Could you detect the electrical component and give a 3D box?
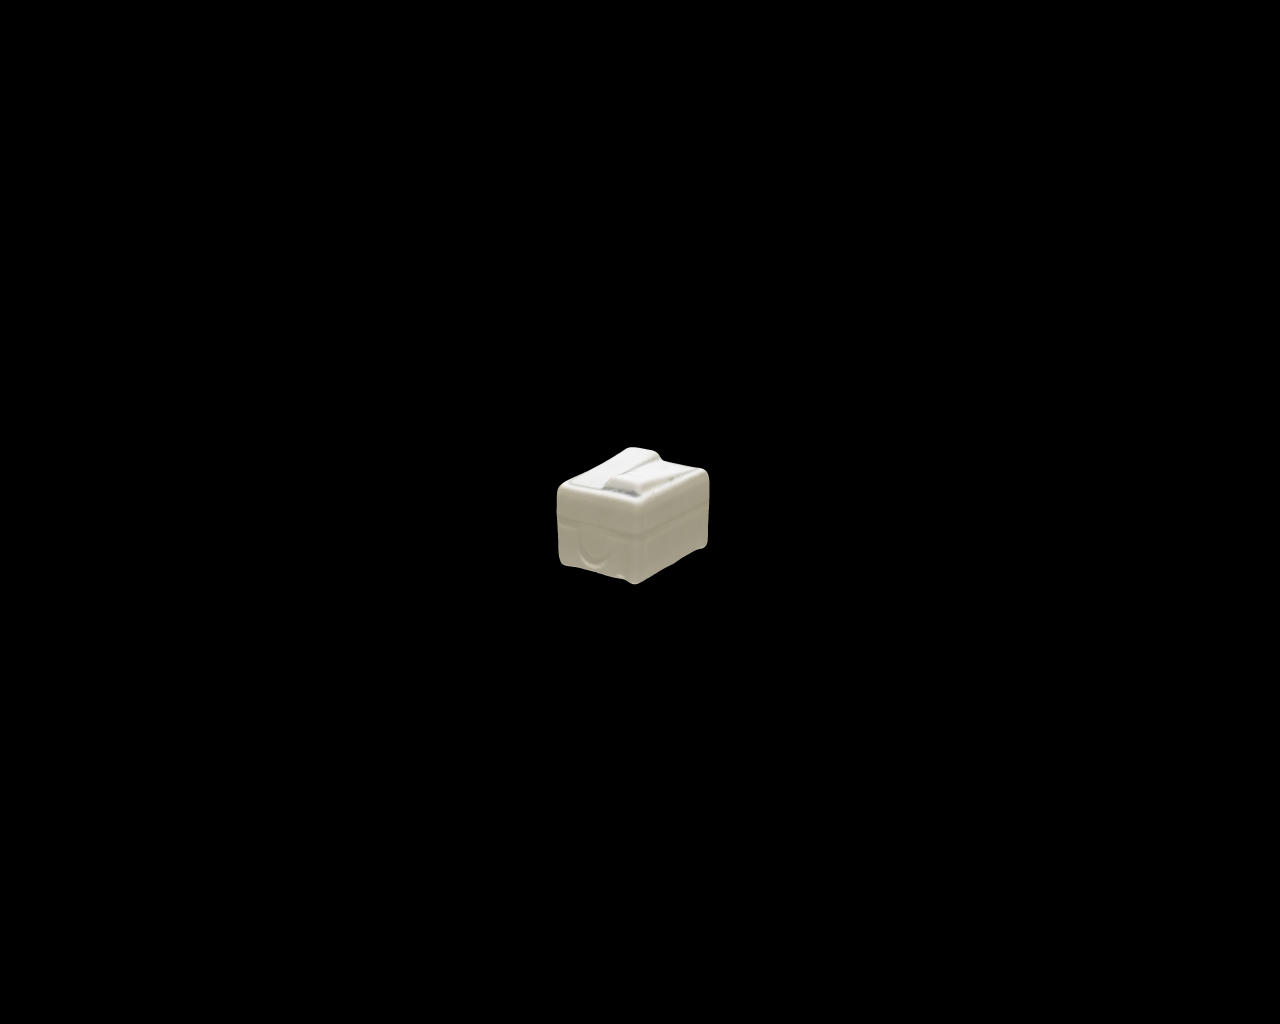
[{"bbox_3d":[0.001,-0.003,0.650,0.062,0.061,0.096,14,24,33],"label":"electrical component"}]
